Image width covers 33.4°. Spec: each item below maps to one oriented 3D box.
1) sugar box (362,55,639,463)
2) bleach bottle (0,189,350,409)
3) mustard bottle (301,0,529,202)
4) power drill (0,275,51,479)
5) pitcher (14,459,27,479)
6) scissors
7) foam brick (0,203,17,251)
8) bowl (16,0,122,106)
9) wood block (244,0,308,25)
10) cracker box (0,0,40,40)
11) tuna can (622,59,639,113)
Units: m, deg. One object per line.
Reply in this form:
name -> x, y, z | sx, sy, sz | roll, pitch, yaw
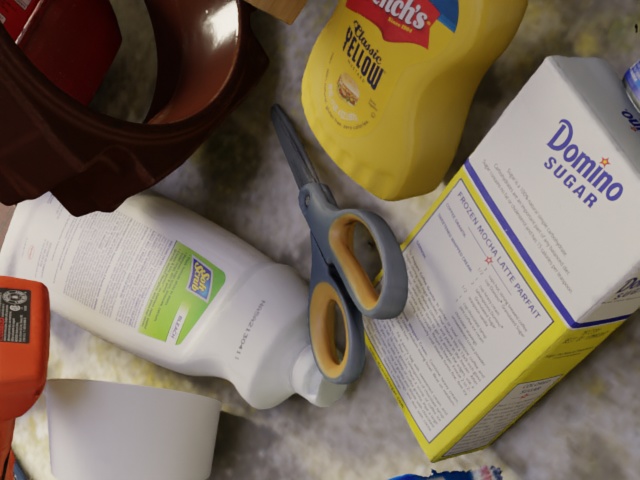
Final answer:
sugar box -> 0.087, 0.014, 0.472 | 0.176, 0.048, 0.093 | -52, 55, 39
bleach bottle -> -0.086, 0.035, 0.625 | 0.251, 0.068, 0.102 | 27, 100, 36
mustard bottle -> 0.050, -0.113, 0.495 | 0.096, 0.058, 0.192 | 58, 144, 29
power drill -> -0.187, 0.128, 0.585 | 0.184, 0.057, 0.188 | -114, 35, -54
pitcher -> -0.312, 0.178, 0.747 | 0.243, 0.148, 0.145 | 47, 126, 37
scissors -> -0.004, 0.001, 0.564 | 0.202, 0.016, 0.096 | -131, 50, -59
foam brick -> -0.212, 0.003, 0.735 | 0.053, 0.051, 0.078 | 47, 109, 34
bowl -> -0.175, -0.106, 0.696 | 0.162, 0.055, 0.162 | -52, 18, 25
wood block -> -0.005, -0.214, 0.477 | 0.091, 0.090, 0.206 | 39, 102, 19
cracker box -> -0.236, -0.231, 0.740 | 0.164, 0.072, 0.213 | 7, 64, 38
tuna can -> 0.162, -0.047, 0.428 | 0.034, 0.085, 0.086 | -45, 58, 25
